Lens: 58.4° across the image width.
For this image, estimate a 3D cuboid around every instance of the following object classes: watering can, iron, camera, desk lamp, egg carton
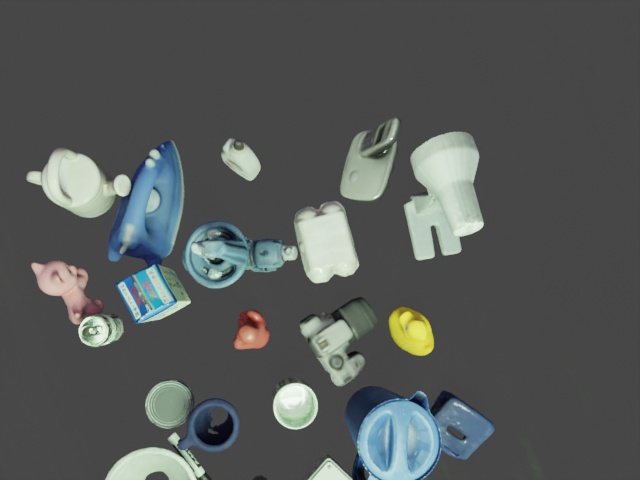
[{"bbox_3d":[-0.427,-0.105,1.013,0.173,0.194,0.101,-16,85,-7],"label":"watering can"},{"bbox_3d":[-0.316,-0.080,1.048,0.118,0.141,0.258,13,83,-4],"label":"iron"},{"bbox_3d":[0.049,0.182,1.078,0.137,0.100,0.143,-34,88,-8],"label":"camera"},{"bbox_3d":[0.234,-0.077,1.069,0.118,0.213,0.203,-11,85,-7],"label":"desk lamp"},{"bbox_3d":[0.010,0.004,1.110,0.107,0.069,0.150,-15,85,-7],"label":"egg carton"}]

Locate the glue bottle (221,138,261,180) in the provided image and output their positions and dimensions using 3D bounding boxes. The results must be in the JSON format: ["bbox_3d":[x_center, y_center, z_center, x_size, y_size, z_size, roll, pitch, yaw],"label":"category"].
[{"bbox_3d":[-0.149,-0.158,1.058,0.078,0.173,0.037,33,82,-1],"label":"glue bottle"}]

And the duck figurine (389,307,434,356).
[{"bbox_3d":[0.183,0.177,1.100,0.077,0.086,0.104,-38,89,-8],"label":"duck figurine"}]

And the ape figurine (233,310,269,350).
[{"bbox_3d":[-0.131,0.172,1.065,0.076,0.092,0.078,45,81,1],"label":"ape figurine"}]

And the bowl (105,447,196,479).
[{"bbox_3d":[-0.297,0.449,1.025,0.167,0.074,0.167,1,84,-6],"label":"bowl"}]

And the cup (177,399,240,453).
[{"bbox_3d":[-0.200,0.336,1.038,0.118,0.095,0.092,-33,88,-8],"label":"cup"}]

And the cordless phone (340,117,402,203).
[{"bbox_3d":[0.102,-0.151,1.078,0.094,0.185,0.148,13,82,-4],"label":"cordless phone"}]

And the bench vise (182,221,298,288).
[{"bbox_3d":[-0.150,0.011,1.016,0.207,0.219,0.121,-20,86,-8],"label":"bench vise"}]

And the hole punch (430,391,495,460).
[{"bbox_3d":[0.260,0.357,1.086,0.108,0.091,0.101,35,81,-1],"label":"hole punch"}]

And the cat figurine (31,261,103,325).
[{"bbox_3d":[-0.456,0.088,1.027,0.067,0.117,0.128,-29,87,-8],"label":"cat figurine"}]
